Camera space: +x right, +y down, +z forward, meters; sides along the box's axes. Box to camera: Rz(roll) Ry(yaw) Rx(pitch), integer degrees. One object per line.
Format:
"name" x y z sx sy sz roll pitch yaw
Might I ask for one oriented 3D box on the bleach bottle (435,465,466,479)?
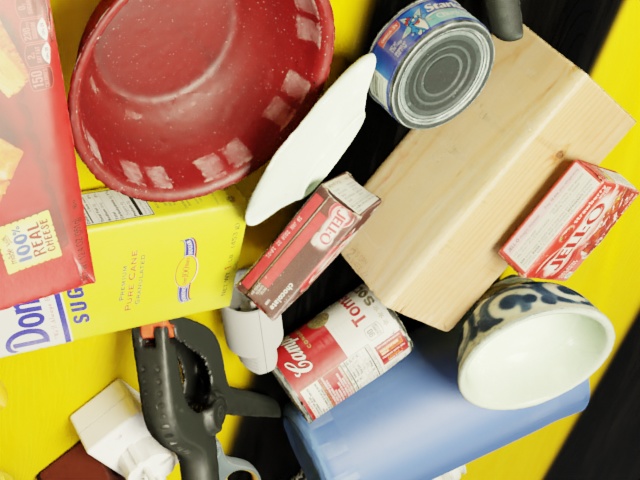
"bleach bottle" 0.035 0.273 1.036 0.250 0.068 0.103 -26 159 -19

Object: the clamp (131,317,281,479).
"clamp" -0.084 0.122 0.784 0.036 0.164 0.210 -3 125 21

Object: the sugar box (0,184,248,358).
"sugar box" -0.136 0.015 0.664 0.175 0.048 0.093 -14 135 -31

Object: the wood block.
"wood block" 0.114 -0.044 0.773 0.206 0.090 0.090 -50 140 13

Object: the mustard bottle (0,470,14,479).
"mustard bottle" -0.237 0.219 0.754 0.096 0.058 0.192 -3 138 -22

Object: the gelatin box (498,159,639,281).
"gelatin box" 0.177 -0.011 0.755 0.073 0.030 0.089 7 124 -54

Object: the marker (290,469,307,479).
"marker" -0.014 0.221 0.987 0.121 0.020 0.020 -46 141 9

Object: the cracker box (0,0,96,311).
"cracker box" -0.223 -0.032 0.498 0.213 0.072 0.164 -17 121 -26

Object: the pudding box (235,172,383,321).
"pudding box" -0.005 0.001 0.718 0.090 0.039 0.113 -49 180 13

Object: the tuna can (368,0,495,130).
"tuna can" 0.074 -0.117 0.713 0.086 0.034 0.086 -22 139 -21

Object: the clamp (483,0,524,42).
"clamp" 0.106 -0.194 0.656 0.171 0.039 0.120 14 106 -40

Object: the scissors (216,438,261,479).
"scissors" -0.105 0.187 0.883 0.096 0.016 0.201 -34 141 -7

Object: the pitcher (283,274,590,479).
"pitcher" 0.095 0.141 0.921 0.242 0.145 0.149 -25 124 -12

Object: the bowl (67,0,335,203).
"bowl" -0.073 -0.101 0.589 0.162 0.055 0.162 -24 141 -22

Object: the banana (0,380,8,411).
"banana" -0.269 0.075 0.619 0.197 0.037 0.070 1 117 -43

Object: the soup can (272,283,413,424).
"soup can" 0.014 0.088 0.839 0.102 0.069 0.068 -34 142 -7

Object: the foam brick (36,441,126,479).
"foam brick" -0.167 0.196 0.811 0.051 0.053 0.078 -38 142 -2
